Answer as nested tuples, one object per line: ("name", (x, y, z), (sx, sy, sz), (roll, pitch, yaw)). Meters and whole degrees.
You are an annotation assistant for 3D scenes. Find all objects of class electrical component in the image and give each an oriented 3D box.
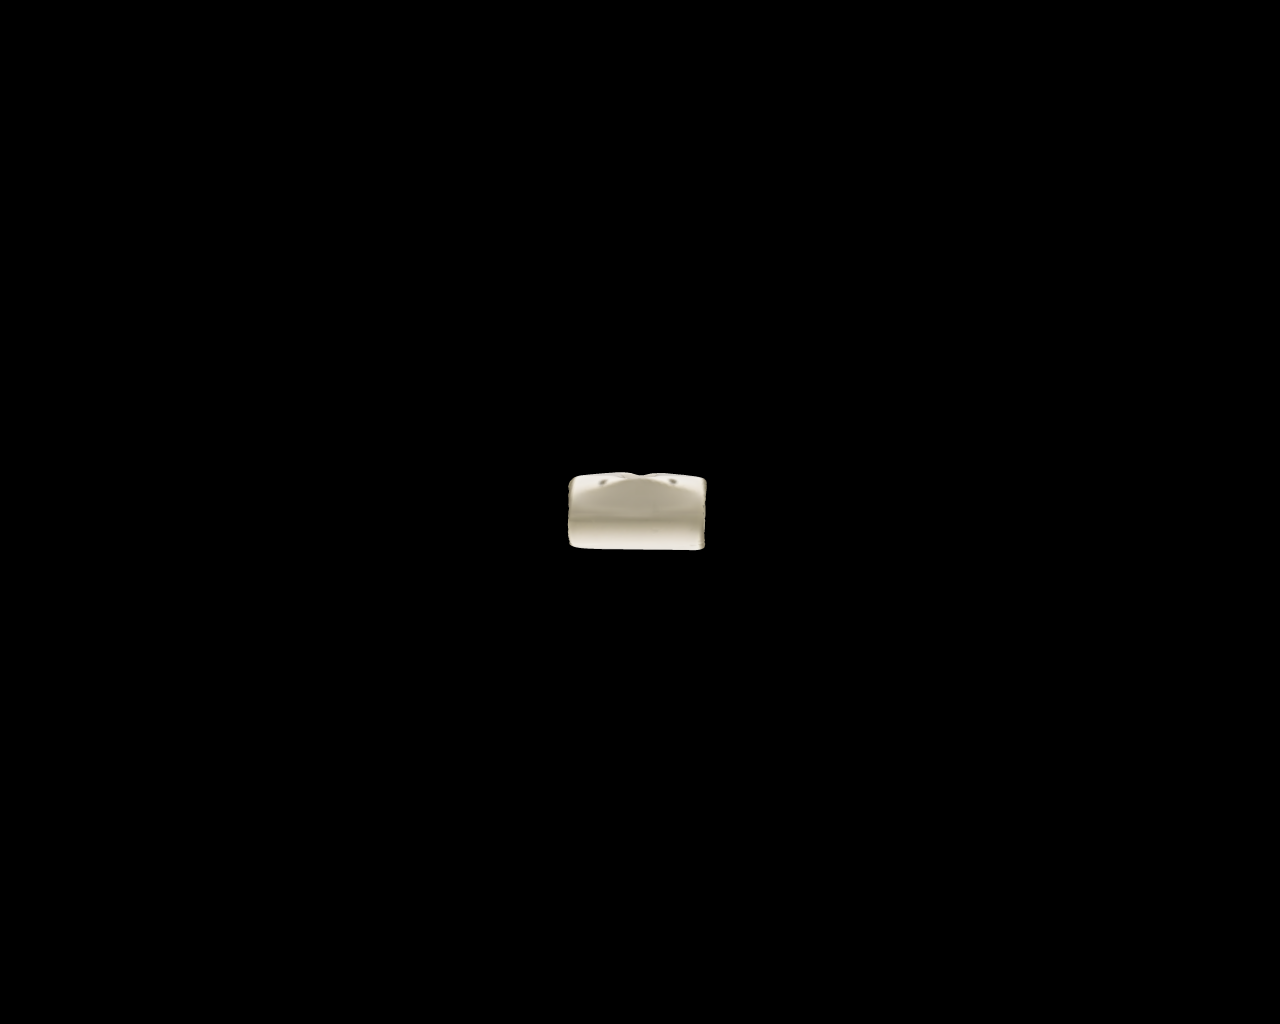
("electrical component", (0.001, -0.003, 0.650), (0.077, 0.043, 0.079), (1, 8, 5))
